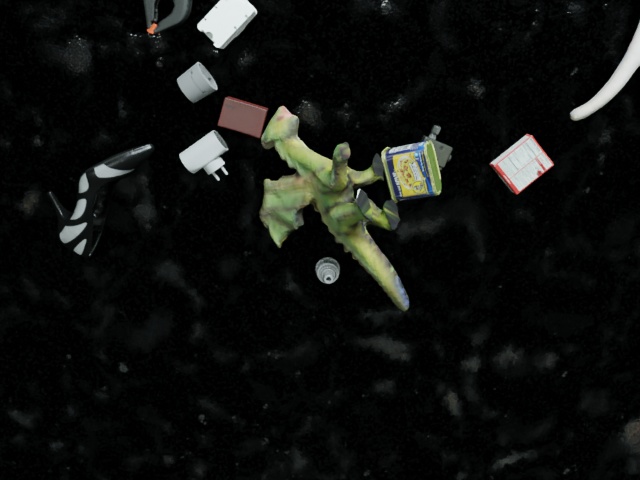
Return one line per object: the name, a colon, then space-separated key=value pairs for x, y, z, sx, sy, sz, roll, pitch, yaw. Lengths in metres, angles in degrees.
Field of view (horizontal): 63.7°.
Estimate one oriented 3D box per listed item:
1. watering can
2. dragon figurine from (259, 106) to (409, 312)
watering can: x=0.590 y=-0.335 z=0.873 sx=0.347 sy=0.105 sz=0.222 roll=-14 pitch=105 yaw=2
dragon figurine: x=0.003 y=-0.047 z=0.934 sx=0.241 sy=0.124 sz=0.407 roll=-10 pitch=101 yaw=32
